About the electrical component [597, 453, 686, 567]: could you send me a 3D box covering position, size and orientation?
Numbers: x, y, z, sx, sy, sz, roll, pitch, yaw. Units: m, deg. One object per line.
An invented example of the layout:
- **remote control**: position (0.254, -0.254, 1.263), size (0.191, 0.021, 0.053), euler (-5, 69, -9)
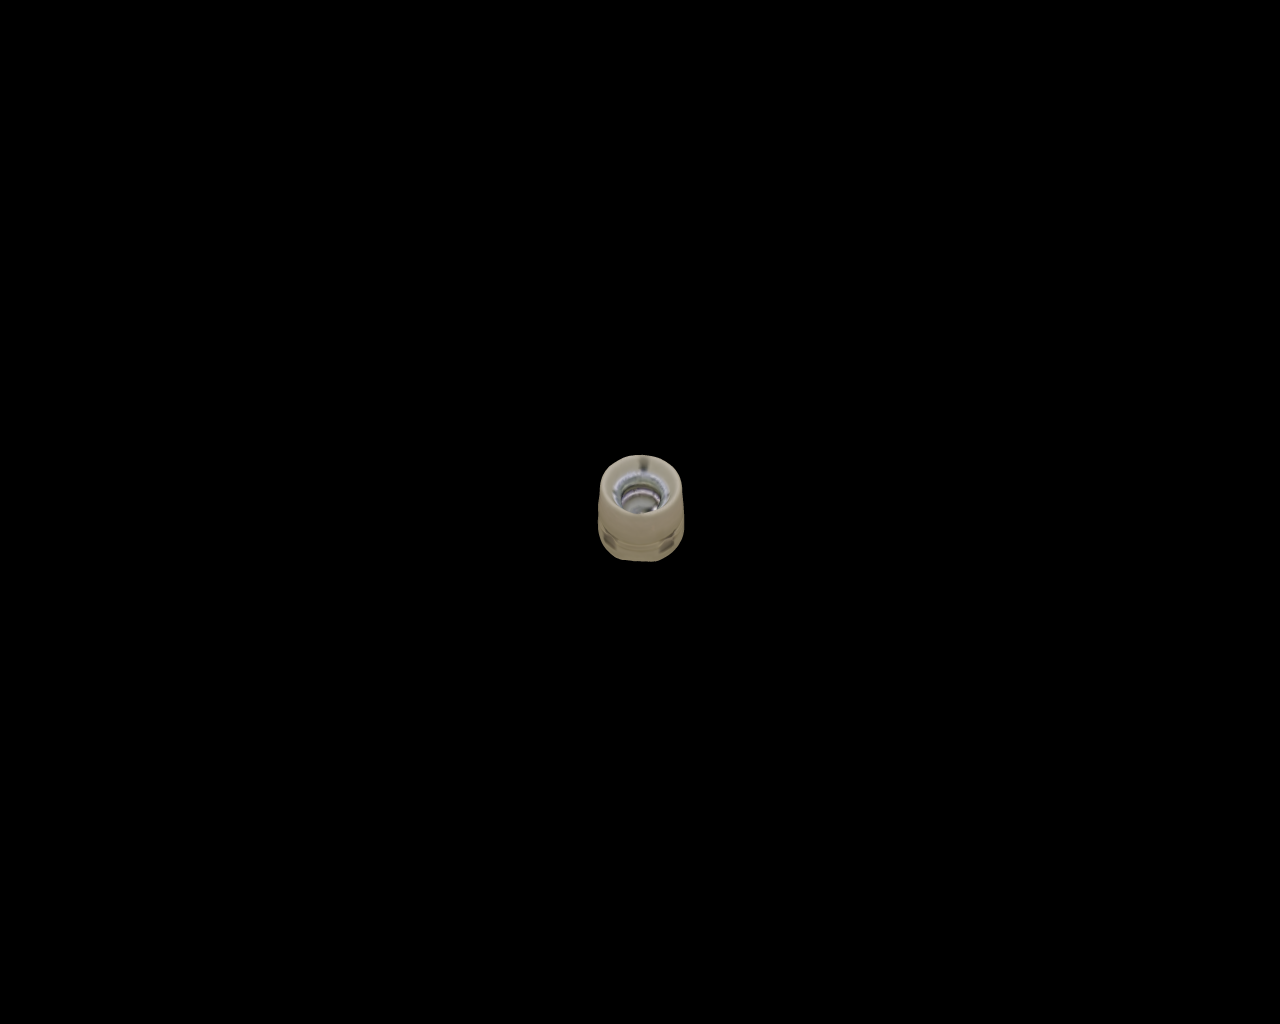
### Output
- **electrical component**: position (0.001, -0.003, 0.650), size (0.055, 0.055, 0.047), euler (0, -37, 0)
